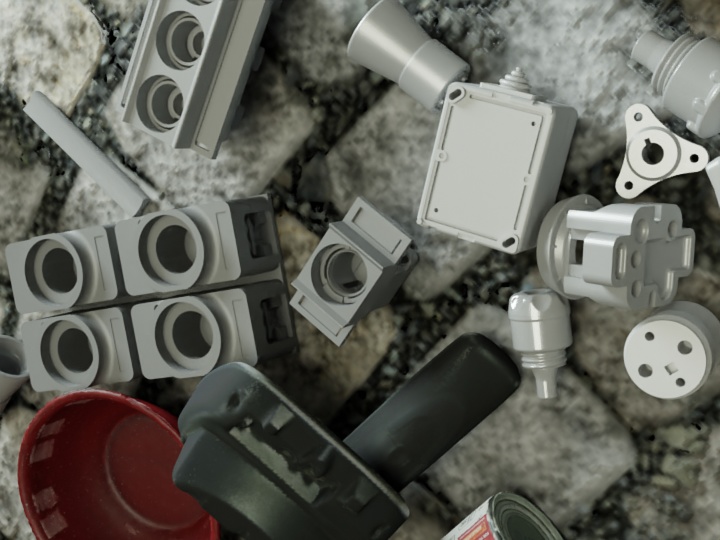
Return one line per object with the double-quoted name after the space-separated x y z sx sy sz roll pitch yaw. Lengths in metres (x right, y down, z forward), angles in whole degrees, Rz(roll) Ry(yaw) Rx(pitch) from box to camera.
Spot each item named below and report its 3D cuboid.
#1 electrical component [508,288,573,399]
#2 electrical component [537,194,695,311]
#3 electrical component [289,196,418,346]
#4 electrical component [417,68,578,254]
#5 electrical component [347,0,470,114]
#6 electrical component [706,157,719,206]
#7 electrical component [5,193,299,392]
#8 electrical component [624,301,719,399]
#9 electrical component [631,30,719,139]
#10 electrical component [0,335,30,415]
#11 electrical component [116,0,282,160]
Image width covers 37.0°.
0.104 0.042 0.613 0.035 0.035 0.061 -4 97 26 "electrical component"
0.132 -0.010 0.573 0.057 0.078 0.058 10 102 46 "electrical component"
0.000 0.000 0.642 0.042 0.064 0.081 41 112 17 "electrical component"
0.079 -0.064 0.596 0.062 0.061 0.096 19 105 23 "electrical component"
0.031 -0.122 0.624 0.065 0.044 0.044 40 112 11 "electrical component"
0.211 -0.033 0.535 0.061 0.062 0.096 -25 86 27 "electrical component"
-0.144 0.018 0.717 0.186 0.060 0.105 -9 93 27 "electrical component"
0.167 0.042 0.570 0.045 0.055 0.045 4 98 26 "electrical component"
0.171 -0.101 0.557 0.062 0.048 0.048 40 112 24 "electrical component"
-0.275 0.086 0.802 0.044 0.044 0.065 46 118 14 "electrical component"
-0.096 -0.141 0.670 0.079 0.063 0.121 28 108 20 "electrical component"
